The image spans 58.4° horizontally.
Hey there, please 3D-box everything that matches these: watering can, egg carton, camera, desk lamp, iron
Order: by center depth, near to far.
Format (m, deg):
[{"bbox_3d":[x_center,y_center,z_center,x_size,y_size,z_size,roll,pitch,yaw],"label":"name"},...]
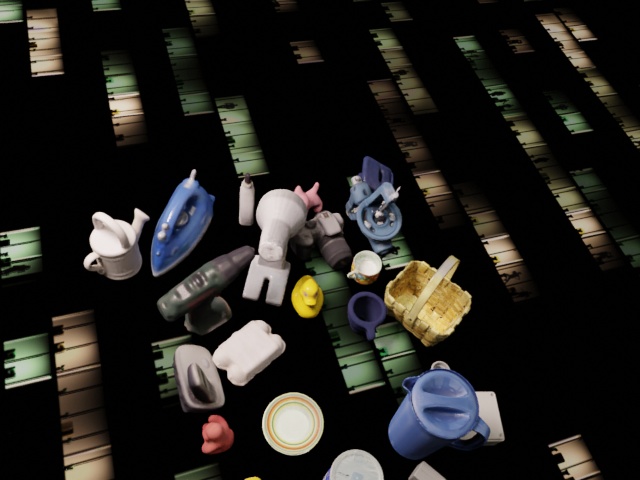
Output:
[{"bbox_3d":[-0.158,0.250,1.275,0.107,0.069,0.150,42,60,18],"label":"egg carton"},{"bbox_3d":[-0.467,-0.003,1.313,0.101,0.194,0.173,17,56,2],"label":"watering can"},{"bbox_3d":[-0.106,0.016,1.350,0.118,0.213,0.203,11,56,-2],"label":"desk lamp"},{"bbox_3d":[-0.348,-0.046,1.393,0.118,0.141,0.258,18,56,3],"label":"iron"},{"bbox_3d":[0.013,0.005,1.445,0.143,0.101,0.136,-20,62,-21],"label":"camera"}]

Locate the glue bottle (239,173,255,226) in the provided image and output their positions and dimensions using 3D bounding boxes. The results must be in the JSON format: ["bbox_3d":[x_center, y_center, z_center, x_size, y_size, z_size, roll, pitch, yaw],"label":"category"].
[{"bbox_3d":[-0.184,-0.113,1.445,0.037,0.173,0.078,0,57,-9],"label":"glue bottle"}]

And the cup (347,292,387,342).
[{"bbox_3d":[0.106,0.193,1.341,0.092,0.095,0.117,-3,58,-11],"label":"cup"}]

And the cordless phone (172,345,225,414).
[{"bbox_3d":[-0.253,0.269,1.176,0.094,0.185,0.147,-17,61,-19],"label":"cordless phone"}]

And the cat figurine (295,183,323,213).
[{"bbox_3d":[-0.045,-0.103,1.496,0.067,0.118,0.128,39,60,16],"label":"cat figurine"}]

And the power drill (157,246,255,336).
[{"bbox_3d":[-0.243,0.120,1.261,0.230,0.208,0.075,-32,67,-26],"label":"power drill"}]

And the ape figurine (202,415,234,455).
[{"bbox_3d":[-0.211,0.393,1.158,0.076,0.092,0.078,26,57,8],"label":"ape figurine"}]

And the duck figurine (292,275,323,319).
[{"bbox_3d":[-0.026,0.125,1.369,0.077,0.086,0.104,1,57,-9],"label":"duck figurine"}]

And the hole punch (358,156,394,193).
[{"bbox_3d":[0.156,-0.168,1.589,0.101,0.091,0.108,10,56,-3],"label":"hole punch"}]

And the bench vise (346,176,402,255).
[{"bbox_3d":[0.129,-0.090,1.455,0.122,0.220,0.207,-35,68,-27],"label":"bench vise"}]
